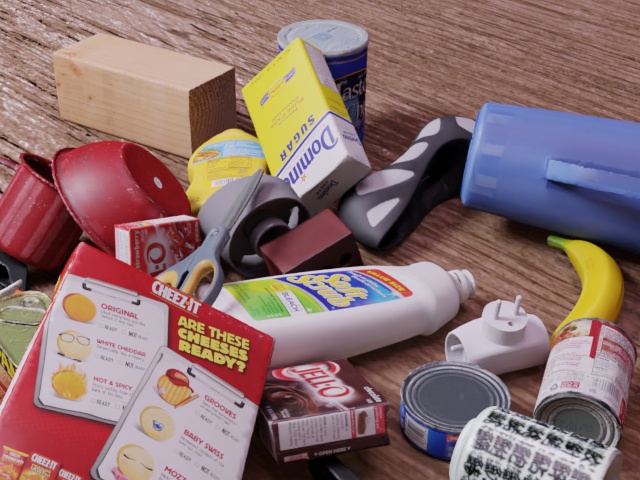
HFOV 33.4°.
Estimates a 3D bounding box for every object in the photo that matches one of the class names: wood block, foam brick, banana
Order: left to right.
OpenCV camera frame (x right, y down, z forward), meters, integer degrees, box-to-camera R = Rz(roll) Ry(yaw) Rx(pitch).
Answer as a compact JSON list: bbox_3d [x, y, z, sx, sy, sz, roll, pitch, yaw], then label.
[{"bbox_3d":[-0.209,-0.175,1.277,0.206,0.090,0.090,18,35,26],"label":"wood block"},{"bbox_3d":[-0.006,0.018,0.987,0.078,0.053,0.051,-32,40,-14],"label":"foam brick"},{"bbox_3d":[0.243,0.053,0.975,0.070,0.037,0.197,-9,27,18],"label":"banana"}]

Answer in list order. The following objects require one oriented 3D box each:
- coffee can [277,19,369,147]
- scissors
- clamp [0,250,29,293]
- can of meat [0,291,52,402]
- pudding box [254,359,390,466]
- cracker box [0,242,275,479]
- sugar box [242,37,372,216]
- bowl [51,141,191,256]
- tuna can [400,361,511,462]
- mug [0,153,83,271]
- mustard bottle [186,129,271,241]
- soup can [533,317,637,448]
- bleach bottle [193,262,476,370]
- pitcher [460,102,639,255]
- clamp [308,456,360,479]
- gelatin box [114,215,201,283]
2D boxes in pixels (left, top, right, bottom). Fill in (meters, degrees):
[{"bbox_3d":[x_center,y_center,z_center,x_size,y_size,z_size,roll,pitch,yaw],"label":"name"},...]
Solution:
[{"bbox_3d":[0.002,-0.169,1.224,0.103,0.140,0.103,1,32,-1],"label":"coffee can"},{"bbox_3d":[-0.106,0.009,0.924,0.096,0.016,0.201,-19,31,22],"label":"scissors"},{"bbox_3d":[-0.324,0.019,1.009,0.172,0.039,0.120,29,39,25],"label":"clamp"},{"bbox_3d":[-0.220,0.102,0.833,0.057,0.084,0.102,-21,38,-31],"label":"can of meat"},{"bbox_3d":[-0.006,0.128,0.812,0.090,0.039,0.114,-8,15,-14],"label":"pudding box"},{"bbox_3d":[-0.131,0.125,0.723,0.164,0.072,0.213,28,39,-14],"label":"cracker box"},{"bbox_3d":[-0.017,-0.115,1.098,0.048,0.093,0.176,24,35,-42],"label":"sugar box"},{"bbox_3d":[-0.171,-0.039,0.998,0.055,0.162,0.162,-39,28,16],"label":"bowl"},{"bbox_3d":[0.105,0.134,0.838,0.086,0.034,0.086,0,32,0],"label":"tuna can"},{"bbox_3d":[-0.273,-0.031,1.012,0.117,0.081,0.093,32,8,-8],"label":"mug"},{"bbox_3d":[-0.093,-0.068,1.136,0.096,0.058,0.191,-6,32,1],"label":"mustard bottle"},{"bbox_3d":[0.208,0.116,0.837,0.068,0.068,0.102,12,34,16],"label":"soup can"},{"bbox_3d":[0.019,0.059,0.932,0.250,0.068,0.103,-11,31,-24],"label":"bleach bottle"},{"bbox_3d":[0.264,-0.060,1.033,0.243,0.149,0.145,13,53,9],"label":"pitcher"},{"bbox_3d":[0.056,0.211,0.710,0.210,0.036,0.164,7,30,13],"label":"clamp"},{"bbox_3d":[-0.141,0.027,0.941,0.073,0.089,0.030,-10,14,-40],"label":"gelatin box"}]
